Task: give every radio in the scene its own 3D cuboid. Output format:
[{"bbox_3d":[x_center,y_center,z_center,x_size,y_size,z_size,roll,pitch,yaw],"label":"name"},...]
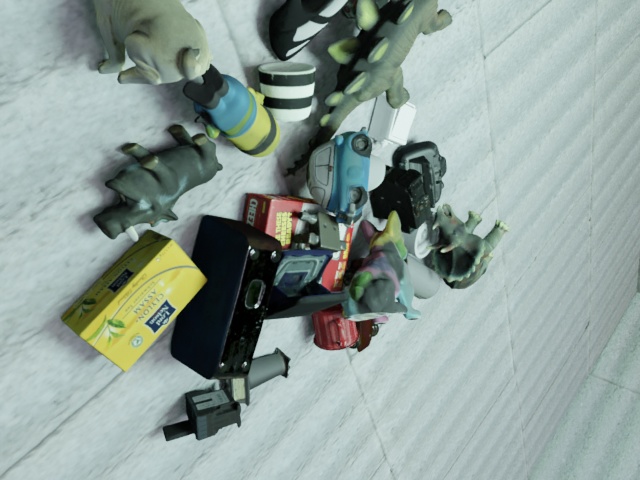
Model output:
[{"bbox_3d":[-0.143,0.087,0.809,0.073,0.131,0.229,9,98,-46],"label":"radio"}]

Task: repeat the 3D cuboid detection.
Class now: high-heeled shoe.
[{"bbox_3d":[0.023,-0.372,0.842,0.249,0.086,0.145,-32,153,-32],"label":"high-heeled shoe"}]

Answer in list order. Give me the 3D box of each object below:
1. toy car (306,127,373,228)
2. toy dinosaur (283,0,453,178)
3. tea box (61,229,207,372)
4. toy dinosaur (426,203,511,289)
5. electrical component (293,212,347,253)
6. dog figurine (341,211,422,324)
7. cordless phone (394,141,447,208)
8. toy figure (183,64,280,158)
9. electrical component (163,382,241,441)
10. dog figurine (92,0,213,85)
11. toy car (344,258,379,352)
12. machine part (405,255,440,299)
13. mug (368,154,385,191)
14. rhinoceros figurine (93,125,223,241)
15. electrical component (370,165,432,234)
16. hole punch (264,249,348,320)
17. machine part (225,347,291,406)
[{"bbox_3d":[0.028,-0.105,0.882,0.109,0.103,0.161,101,-3,-72],"label":"toy car"},{"bbox_3d":[0.089,-0.298,0.900,0.471,0.105,0.198,-60,157,15],"label":"toy dinosaur"},{"bbox_3d":[-0.251,0.080,0.740,0.169,0.068,0.098,-52,135,-21],"label":"tea box"},{"bbox_3d":[0.342,0.052,1.289,0.192,0.131,0.404,-46,152,-13],"label":"toy dinosaur"},{"bbox_3d":[-0.001,-0.003,0.889,0.102,0.045,0.078,4,71,-48],"label":"electrical component"},{"bbox_3d":[0.111,0.048,1.032,0.191,0.108,0.219,18,60,-47],"label":"dog figurine"},{"bbox_3d":[0.241,-0.162,1.183,0.184,0.089,0.146,-45,133,-41],"label":"cordless phone"},{"bbox_3d":[-0.117,-0.171,0.748,0.089,0.082,0.180,68,10,13],"label":"toy figure"},{"bbox_3d":[-0.194,0.281,0.870,0.119,0.075,0.047,-7,111,-23],"label":"electrical component"},{"bbox_3d":[-0.196,-0.281,0.594,0.121,0.173,0.190,-41,138,-44],"label":"dog figurine"},{"bbox_3d":[0.083,0.135,1.129,0.089,0.053,0.202,-23,117,-52],"label":"toy car"},{"bbox_3d":[0.204,0.079,1.219,0.243,0.079,0.079,28,83,-47],"label":"machine part"},{"bbox_3d":[0.077,-0.139,1.009,0.107,0.081,0.109,-13,107,-56],"label":"mug"},{"bbox_3d":[-0.218,-0.076,0.721,0.190,0.073,0.111,-42,142,-31],"label":"rhinoceros figurine"},{"bbox_3d":[0.162,-0.079,1.087,0.058,0.115,0.134,-38,127,-29],"label":"electrical component"},{"bbox_3d":[-0.035,0.073,0.846,0.142,0.116,0.092,-3,69,-45],"label":"hole punch"},{"bbox_3d":[-0.115,0.245,0.971,0.139,0.039,0.084,-19,110,-39],"label":"machine part"}]
